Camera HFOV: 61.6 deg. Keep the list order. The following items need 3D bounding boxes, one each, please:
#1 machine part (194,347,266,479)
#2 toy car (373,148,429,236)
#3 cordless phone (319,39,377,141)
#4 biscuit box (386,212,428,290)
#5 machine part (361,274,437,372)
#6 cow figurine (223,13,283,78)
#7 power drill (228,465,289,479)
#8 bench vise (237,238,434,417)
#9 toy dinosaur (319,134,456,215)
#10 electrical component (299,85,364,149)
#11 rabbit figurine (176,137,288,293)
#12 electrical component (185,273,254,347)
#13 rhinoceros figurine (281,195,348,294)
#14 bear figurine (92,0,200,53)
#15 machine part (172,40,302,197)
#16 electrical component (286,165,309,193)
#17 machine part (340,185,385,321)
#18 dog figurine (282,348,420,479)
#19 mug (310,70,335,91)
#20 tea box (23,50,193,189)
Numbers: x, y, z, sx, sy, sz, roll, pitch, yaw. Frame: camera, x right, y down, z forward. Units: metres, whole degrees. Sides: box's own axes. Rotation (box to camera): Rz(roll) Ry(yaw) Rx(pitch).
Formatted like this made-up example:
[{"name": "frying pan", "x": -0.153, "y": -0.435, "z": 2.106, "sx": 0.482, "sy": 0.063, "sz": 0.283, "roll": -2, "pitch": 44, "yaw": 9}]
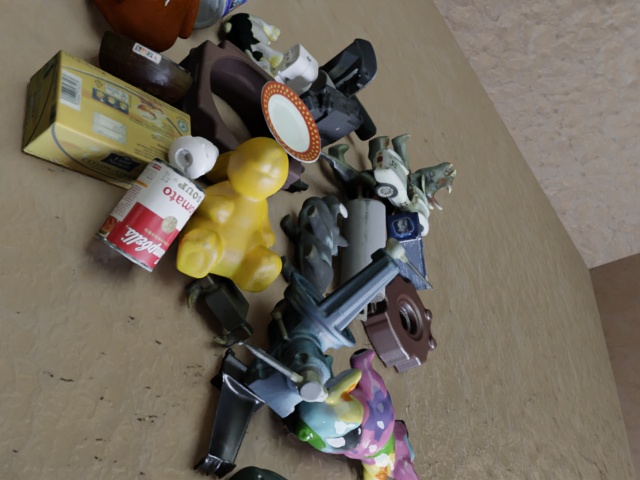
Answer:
[{"name": "machine part", "x": -0.100, "y": 0.196, "z": 0.605, "sx": 0.084, "sy": 0.039, "sz": 0.139, "roll": 53, "pitch": 31, "yaw": -28}, {"name": "toy car", "x": 0.153, "y": -0.083, "z": 0.979, "sx": 0.201, "sy": 0.056, "sz": 0.073, "roll": 46, "pitch": 38, "yaw": -41}, {"name": "cordless phone", "x": 0.079, "y": -0.300, "z": 1.108, "sx": 0.184, "sy": 0.147, "sz": 0.089, "roll": 53, "pitch": 41, "yaw": -13}, {"name": "biscuit box", "x": 0.166, "y": 0.028, "z": 1.013, "sx": 0.202, "sy": 0.063, "sz": 0.059, "roll": 68, "pitch": 17, "yaw": -56}, {"name": "machine part", "x": 0.146, "y": 0.148, "z": 0.984, "sx": 0.179, "sy": 0.056, "sz": 0.179, "roll": 33, "pitch": 43, "yaw": -38}, {"name": "cow figurine", "x": -0.117, "y": -0.313, "z": 0.898, "sx": 0.098, "sy": 0.068, "sz": 0.167, "roll": 22, "pitch": 44, "yaw": -33}, {"name": "power drill", "x": -0.029, "y": 0.364, "z": 0.553, "sx": 0.231, "sy": 0.086, "sz": 0.207, "roll": 51, "pitch": 38, "yaw": -18}, {"name": "bench vise", "x": 0.012, "y": 0.089, "z": 0.647, "sx": 0.129, "sy": 0.240, "sz": 0.224, "roll": 48, "pitch": 3, "yaw": -5}, {"name": "toy dinosaur", "x": 0.120, "y": -0.107, "z": 1.072, "sx": 0.405, "sy": 0.131, "sz": 0.192, "roll": -19, "pitch": 97, "yaw": -47}, {"name": "electrical component", "x": -0.002, "y": -0.216, "z": 0.961, "sx": 0.134, "sy": 0.115, "sz": 0.058, "roll": 5, "pitch": 60, "yaw": -55}, {"name": "rabbit figurine", "x": -0.087, "y": -0.046, "z": 0.640, "sx": 0.122, "sy": 0.173, "sz": 0.162, "roll": 19, "pitch": 26, "yaw": -18}, {"name": "electrical component", "x": -0.122, "y": 0.079, "z": 0.651, "sx": 0.102, "sy": 0.045, "sz": 0.078, "roll": 56, "pitch": 3, "yaw": -18}, {"name": "rhinoceros figurine", "x": -0.002, "y": -0.003, "z": 0.853, "sx": 0.112, "sy": 0.073, "sz": 0.190, "roll": 41, "pitch": 39, "yaw": -31}, {"name": "bear figurine", "x": -0.189, "y": -0.337, "z": 0.667, "sx": 0.120, "sy": 0.196, "sz": 0.132, "roll": 9, "pitch": 42, "yaw": -50}, {"name": "machine part", "x": -0.121, "y": -0.168, "z": 0.780, "sx": 0.201, "sy": 0.087, "sz": 0.201, "roll": 30, "pitch": 45, "yaw": -41}, {"name": "electrical component", "x": -0.055, "y": -0.114, "z": 0.901, "sx": 0.094, "sy": 0.021, "sz": 0.063, "roll": 14, "pitch": 57, "yaw": -51}, {"name": "machine part", "x": 0.075, "y": 0.018, "z": 0.923, "sx": 0.079, "sy": 0.079, "sz": 0.243, "roll": 27, "pitch": 57, "yaw": -45}, {"name": "dog figurine", "x": 0.053, "y": 0.266, "z": 0.720, "sx": 0.191, "sy": 0.108, "sz": 0.219, "roll": -31, "pitch": 97, "yaw": -59}, {"name": "mug", "x": 0.001, "y": -0.271, "z": 1.051, "sx": 0.107, "sy": 0.081, "sz": 0.110, "roll": 46, "pitch": 16, "yaw": -46}, {"name": "tea box", "x": -0.230, "y": -0.121, "z": 0.602, "sx": 0.169, "sy": 0.068, "sz": 0.098, "roll": 24, "pitch": 51, "yaw": -49}]
